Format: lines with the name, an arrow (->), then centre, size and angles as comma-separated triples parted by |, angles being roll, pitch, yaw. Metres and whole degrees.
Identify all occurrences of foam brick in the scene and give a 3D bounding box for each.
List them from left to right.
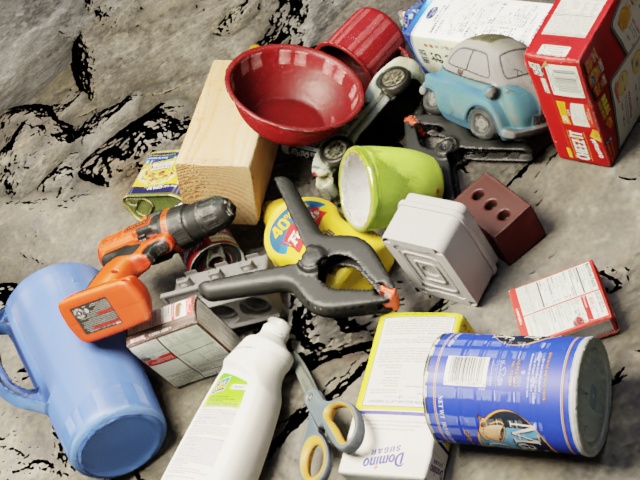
foam brick -> 0.185, -0.022, 1.111 | 0.053, 0.051, 0.078 | -41, 44, -4

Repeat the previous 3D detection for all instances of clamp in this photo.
clamp -> -0.015, 0.033, 1.109 | 0.210, 0.036, 0.164 | 29, 71, 30
clamp -> 0.159, -0.100, 1.203 | 0.120, 0.039, 0.172 | -33, 48, 0

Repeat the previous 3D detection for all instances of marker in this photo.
marker -> -0.020, -0.111, 1.338 | 0.121, 0.020, 0.020 | 18, 65, 40

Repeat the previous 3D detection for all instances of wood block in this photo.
wood block -> -0.103, -0.121, 1.289 | 0.090, 0.091, 0.206 | 3, 43, 9

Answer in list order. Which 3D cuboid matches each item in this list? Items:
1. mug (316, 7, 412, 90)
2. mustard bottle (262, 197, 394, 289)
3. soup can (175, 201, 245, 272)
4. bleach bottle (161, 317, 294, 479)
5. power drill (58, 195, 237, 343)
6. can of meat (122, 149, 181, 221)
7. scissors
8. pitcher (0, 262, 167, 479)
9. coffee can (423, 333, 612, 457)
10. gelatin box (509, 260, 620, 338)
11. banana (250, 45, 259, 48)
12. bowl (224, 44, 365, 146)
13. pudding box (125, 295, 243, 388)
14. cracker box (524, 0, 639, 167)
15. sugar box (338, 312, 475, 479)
mug -> 0.063, -0.235, 1.346 | 0.117, 0.093, 0.081 | 30, 67, 28
mustard bottle -> -0.008, 0.001, 1.207 | 0.096, 0.058, 0.192 | -43, 44, -9
soup can -> -0.139, 0.003, 1.278 | 0.068, 0.068, 0.102 | -36, 44, 1
bleach bottle -> -0.084, 0.190, 1.090 | 0.103, 0.068, 0.250 | -3, 51, 41
power drill -> -0.190, 0.027, 1.166 | 0.185, 0.057, 0.187 | -22, 21, 25
can of meat -> -0.193, -0.070, 1.384 | 0.102, 0.057, 0.084 | 0, 52, 31
scissors -> -0.012, 0.179, 1.067 | 0.096, 0.016, 0.202 | -61, 25, -2
pitcher -> -0.271, 0.148, 1.192 | 0.149, 0.145, 0.243 | -40, 46, 3
coffee can -> 0.176, 0.135, 0.948 | 0.141, 0.102, 0.102 | -1, 54, 31
gelatin box -> 0.233, 0.068, 1.022 | 0.089, 0.030, 0.073 | -22, 44, 15
banana -> -0.100, -0.197, 1.446 | 0.070, 0.037, 0.197 | 1, 55, 32
bowl -> -0.032, -0.157, 1.224 | 0.162, 0.055, 0.162 | 7, 44, -7
pudding box -> -0.145, 0.112, 1.158 | 0.090, 0.113, 0.039 | -20, 54, 15
cracker box -> 0.303, -0.211, 1.118 | 0.072, 0.164, 0.213 | 16, 64, 37
sugar box -> 0.086, 0.154, 1.029 | 0.093, 0.048, 0.176 | -2, 56, 32
